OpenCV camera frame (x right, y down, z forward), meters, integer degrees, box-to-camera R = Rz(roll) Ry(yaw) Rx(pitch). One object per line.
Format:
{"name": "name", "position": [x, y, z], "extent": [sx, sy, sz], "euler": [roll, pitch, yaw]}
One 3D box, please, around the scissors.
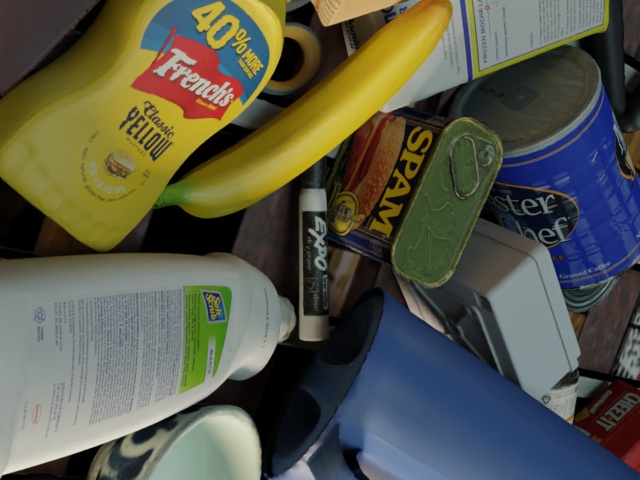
{"name": "scissors", "position": [-0.070, -0.099, 0.583], "extent": [0.201, 0.016, 0.096], "euler": [-34, 125, -24]}

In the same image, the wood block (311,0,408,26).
{"name": "wood block", "position": [0.086, -0.200, 0.577], "extent": [0.205, 0.091, 0.090], "euler": [-22, 81, -20]}

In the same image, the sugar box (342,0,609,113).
{"name": "sugar box", "position": [0.098, -0.152, 0.663], "extent": [0.176, 0.048, 0.093], "euler": [-20, 119, -18]}

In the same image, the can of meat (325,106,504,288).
{"name": "can of meat", "position": [0.052, -0.032, 0.660], "extent": [0.057, 0.084, 0.102], "euler": [23, 91, -41]}

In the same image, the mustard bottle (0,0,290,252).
{"name": "mustard bottle", "position": [-0.074, -0.088, 0.532], "extent": [0.191, 0.058, 0.096], "euler": [-46, 139, -3]}

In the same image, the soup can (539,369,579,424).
{"name": "soup can", "position": [0.161, 0.144, 0.825], "extent": [0.068, 0.069, 0.102], "euler": [-9, 111, -37]}

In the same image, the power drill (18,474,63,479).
{"name": "power drill", "position": [-0.220, 0.121, 0.516], "extent": [0.184, 0.057, 0.187], "euler": [-31, 122, -30]}

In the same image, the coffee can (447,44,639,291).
{"name": "coffee can", "position": [0.160, -0.048, 0.730], "extent": [0.102, 0.103, 0.140], "euler": [-47, 129, -16]}

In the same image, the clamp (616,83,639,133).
{"name": "clamp", "position": [0.290, -0.147, 0.842], "extent": [0.120, 0.039, 0.171], "euler": [2, 102, -45]}

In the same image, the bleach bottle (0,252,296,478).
{"name": "bleach bottle", "position": [-0.096, 0.058, 0.560], "extent": [0.250, 0.068, 0.102], "euler": [-1, 99, -57]}

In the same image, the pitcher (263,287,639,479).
{"name": "pitcher", "position": [0.095, 0.149, 0.652], "extent": [0.242, 0.145, 0.149], "euler": [32, 64, -9]}

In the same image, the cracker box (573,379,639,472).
{"name": "cracker box", "position": [0.246, 0.255, 0.933], "extent": [0.164, 0.072, 0.213], "euler": [-35, 126, -24]}

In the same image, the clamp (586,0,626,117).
{"name": "clamp", "position": [0.211, -0.208, 0.754], "extent": [0.164, 0.036, 0.209], "euler": [-51, 128, -4]}

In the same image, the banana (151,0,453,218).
{"name": "banana", "position": [-0.006, -0.066, 0.604], "extent": [0.198, 0.069, 0.037], "euler": [-36, 87, -2]}

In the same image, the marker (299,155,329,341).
{"name": "marker", "position": [-0.004, 0.001, 0.654], "extent": [0.020, 0.020, 0.121], "euler": [-3, 94, -38]}

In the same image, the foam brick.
{"name": "foam brick", "position": [-0.146, -0.114, 0.492], "extent": [0.078, 0.051, 0.053], "euler": [-49, 131, -14]}

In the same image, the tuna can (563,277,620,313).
{"name": "tuna can", "position": [0.199, 0.011, 0.829], "extent": [0.085, 0.034, 0.086], "euler": [-15, 115, -35]}
